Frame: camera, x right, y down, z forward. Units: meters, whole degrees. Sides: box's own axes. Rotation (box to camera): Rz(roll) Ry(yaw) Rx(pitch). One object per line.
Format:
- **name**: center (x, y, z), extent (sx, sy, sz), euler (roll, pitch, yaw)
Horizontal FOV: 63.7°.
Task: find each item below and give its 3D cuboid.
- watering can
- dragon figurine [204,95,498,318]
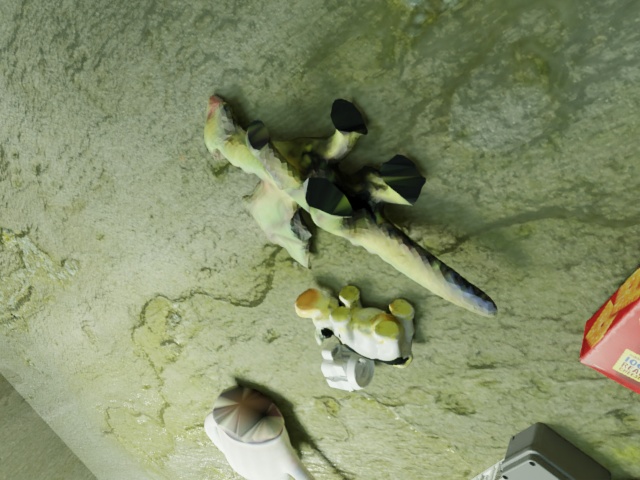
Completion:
- **watering can**: center (-0.094, 0.410, 0.999), extent (0.349, 0.106, 0.219), euler (17, 130, 27)
- **dragon figurine**: center (0.002, -0.032, 0.628), extent (0.410, 0.124, 0.239), euler (47, 154, -1)
